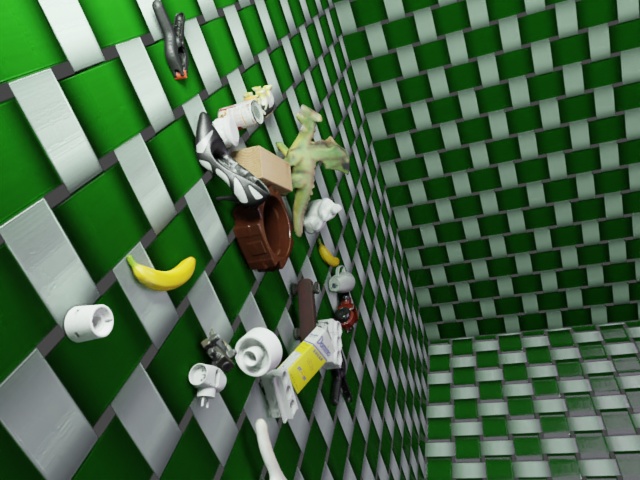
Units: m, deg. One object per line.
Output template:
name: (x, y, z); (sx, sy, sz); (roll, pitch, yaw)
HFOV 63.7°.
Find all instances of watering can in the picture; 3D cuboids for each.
watering can: (-0.098, 0.604, 1.188); (0.221, 0.103, 0.354); (48, 36, -59)

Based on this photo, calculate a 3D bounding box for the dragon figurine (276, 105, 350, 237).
dragon figurine: (-0.022, -0.228, 1.661); (0.123, 0.242, 0.407); (-50, 125, -73)

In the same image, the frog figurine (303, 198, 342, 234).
frog figurine: (0.005, -0.089, 1.773); (0.140, 0.159, 0.120); (-69, 146, -57)
